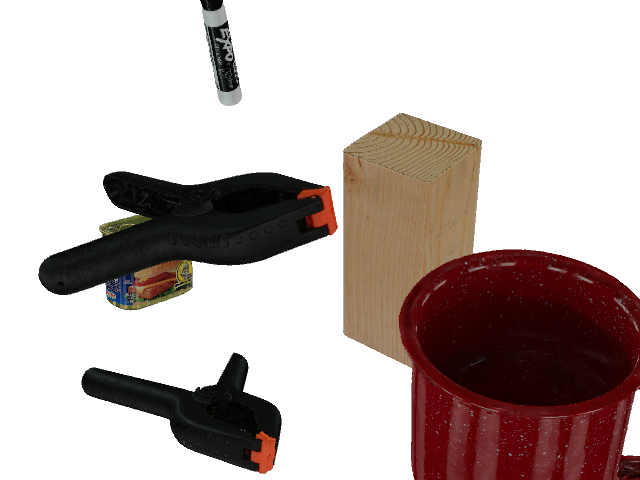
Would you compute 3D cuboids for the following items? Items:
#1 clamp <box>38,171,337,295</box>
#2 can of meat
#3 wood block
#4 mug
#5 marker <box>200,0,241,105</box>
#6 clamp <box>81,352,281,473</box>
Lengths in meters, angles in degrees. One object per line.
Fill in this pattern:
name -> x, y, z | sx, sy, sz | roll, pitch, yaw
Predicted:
clamp -> -0.079, -0.006, 0.628 | 0.172, 0.039, 0.120 | -1, 38, 24
can of meat -> -0.184, 0.020, 1.146 | 0.058, 0.084, 0.101 | 18, 25, 40
wood block -> 0.081, 0.002, 0.976 | 0.091, 0.206, 0.090 | 24, 42, 32
mug -> 0.088, 0.064, 0.408 | 0.117, 0.081, 0.093 | 6, 37, 11
marker -> -0.076, -0.152, 0.806 | 0.020, 0.020, 0.121 | 0, -40, 6
clamp -> -0.089, 0.144, 0.930 | 0.164, 0.036, 0.210 | -6, 17, -39
